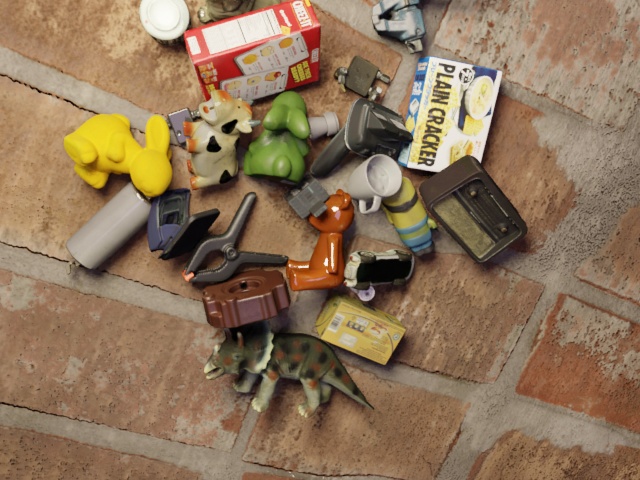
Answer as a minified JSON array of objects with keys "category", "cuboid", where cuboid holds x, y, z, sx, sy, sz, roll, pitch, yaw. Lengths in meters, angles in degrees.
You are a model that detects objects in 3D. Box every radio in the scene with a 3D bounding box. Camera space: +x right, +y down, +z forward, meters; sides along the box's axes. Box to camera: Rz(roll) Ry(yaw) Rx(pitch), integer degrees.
[{"category":"radio","cuboid":[0.319,-0.060,1.103,0.131,0.073,0.229,-36,127,20]}]

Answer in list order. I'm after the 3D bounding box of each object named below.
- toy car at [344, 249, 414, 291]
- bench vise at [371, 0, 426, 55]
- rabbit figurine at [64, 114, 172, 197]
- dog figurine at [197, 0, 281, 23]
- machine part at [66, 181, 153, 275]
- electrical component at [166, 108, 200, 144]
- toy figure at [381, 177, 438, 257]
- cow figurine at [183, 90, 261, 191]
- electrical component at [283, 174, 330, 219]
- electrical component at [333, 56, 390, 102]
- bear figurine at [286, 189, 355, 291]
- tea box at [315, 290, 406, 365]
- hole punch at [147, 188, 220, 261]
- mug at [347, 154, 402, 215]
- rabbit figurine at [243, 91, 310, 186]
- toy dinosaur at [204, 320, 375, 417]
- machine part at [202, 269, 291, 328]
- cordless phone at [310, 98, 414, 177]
[{"category":"toy car","cuboid":[0.123,0.059,1.110,0.201,0.056,0.073,-1,108,-42]},{"category":"bench vise","cuboid":[0.203,-0.460,0.965,0.241,0.129,0.223,-14,90,11]},{"category":"rabbit figurine","cuboid":[-0.327,-0.140,0.943,0.173,0.121,0.162,32,54,13]},{"category":"dog figurine","cuboid":[-0.121,-0.393,0.886,0.172,0.191,0.121,7,105,-16]},{"category":"machine part","cuboid":[-0.383,-0.027,0.997,0.243,0.079,0.079,-42,110,3]},{"category":"electrical component","cuboid":[-0.253,-0.210,1.000,0.094,0.021,0.063,-19,110,-7]},{"category":"toy figure","cuboid":[0.186,-0.049,1.109,0.082,0.089,0.180,-30,108,-10]},{"category":"cow figurine","cuboid":[-0.177,-0.179,0.958,0.127,0.085,0.194,-10,144,-18]},{"category":"electrical component","cuboid":[-0.024,-0.080,1.038,0.075,0.119,0.047,-40,109,4]},{"category":"electrical component","cuboid":[0.079,-0.306,1.033,0.102,0.045,0.078,31,99,-19]},{"category":"bear figurine","cuboid":[0.002,-0.003,1.068,0.132,0.120,0.195,0,105,-9]},{"category":"tea box","cuboid":[0.088,0.191,1.170,0.169,0.068,0.098,27,100,-20]},{"category":"hole punch","cuboid":[-0.266,-0.031,0.999,0.092,0.142,0.115,39,108,4]},{"category":"mug","cuboid":[0.098,-0.100,1.047,0.081,0.107,0.109,8,78,-23]},{"category":"rabbit figurine","cuboid":[-0.074,-0.197,0.990,0.121,0.159,0.170,10,89,-5]},{"category":"toy dinosaur","cuboid":[-0.052,0.262,1.141,0.405,0.131,0.192,9,105,-21]},{"category":"machine part","cuboid":[-0.144,0.108,1.044,0.179,0.179,0.056,-12,106,-9]},{"category":"cordless phone","cuboid":[0.076,-0.179,1.057,0.146,0.089,0.184,5,139,-50]}]
